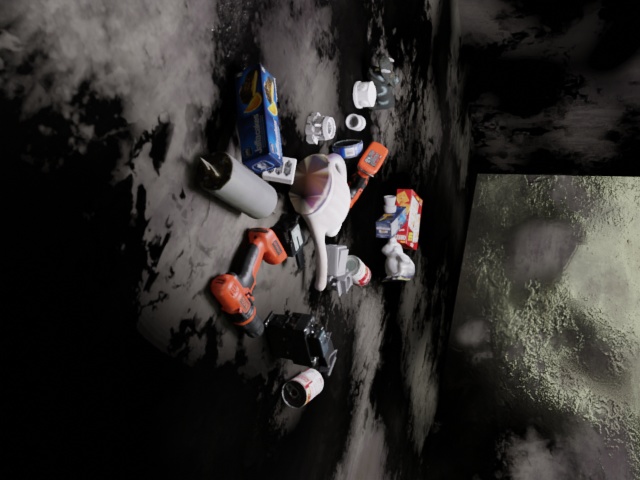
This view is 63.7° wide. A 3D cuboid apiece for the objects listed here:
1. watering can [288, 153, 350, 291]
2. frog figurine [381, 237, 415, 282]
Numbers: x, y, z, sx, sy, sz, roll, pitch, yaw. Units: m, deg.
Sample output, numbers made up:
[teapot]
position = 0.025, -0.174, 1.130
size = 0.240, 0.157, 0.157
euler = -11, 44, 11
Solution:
[watering can]
position = 0.004, -0.064, 1.262
size = 0.221, 0.104, 0.352
euler = 40, 57, -59
[frog figurine]
position = 0.282, 0.070, 1.883
size = 0.136, 0.123, 0.161
euler = 130, -39, -75
